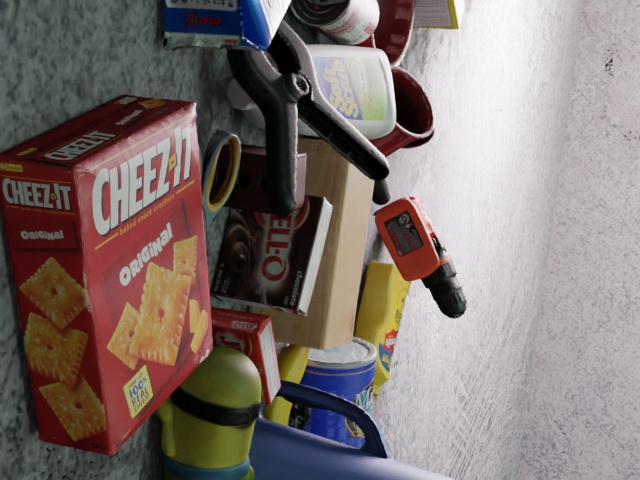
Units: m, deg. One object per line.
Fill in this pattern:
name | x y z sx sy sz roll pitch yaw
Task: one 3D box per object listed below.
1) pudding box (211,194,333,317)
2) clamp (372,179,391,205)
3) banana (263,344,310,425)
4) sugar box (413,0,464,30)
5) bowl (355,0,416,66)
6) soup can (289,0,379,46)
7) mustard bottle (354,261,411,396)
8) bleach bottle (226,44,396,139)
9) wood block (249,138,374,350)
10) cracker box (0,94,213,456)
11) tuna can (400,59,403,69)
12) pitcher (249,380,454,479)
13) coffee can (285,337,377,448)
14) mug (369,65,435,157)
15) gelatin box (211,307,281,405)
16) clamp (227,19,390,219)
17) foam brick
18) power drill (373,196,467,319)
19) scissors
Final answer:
pudding box | -0.045 0.009 1.008 0.039 0.090 0.113 35 66 -68
clamp | 0.067 -0.120 1.331 0.171 0.039 0.120 35 63 -67
banana | -0.041 0.203 1.143 0.069 0.037 0.198 -10 106 -25
sugar box | 0.120 -0.335 1.309 0.176 0.093 0.048 70 33 -54
bowl | 0.061 -0.276 1.229 0.162 0.055 0.162 9 90 -70
soup can | 0.016 -0.243 1.103 0.102 0.069 0.068 6 92 -70
mustard bottle | 0.074 0.130 1.424 0.096 0.058 0.191 50 52 -68
bleach bottle | -0.009 -0.142 1.058 0.250 0.068 0.102 -18 103 -59
wood block | -0.008 0.001 1.106 0.090 0.090 0.206 0 99 -70
cracker box | -0.144 0.020 0.771 0.164 0.072 0.214 -45 139 -59
tuna can | 0.075 -0.201 1.327 0.086 0.034 0.086 9 90 -70
pitcher | 0.011 0.245 1.032 0.144 0.243 0.149 -57 154 -55
coffee can | 0.008 0.187 1.204 0.102 0.103 0.140 -27 124 -65
mug | 0.080 -0.136 1.228 0.117 0.082 0.093 20 53 -36
gelatin box | -0.078 0.105 0.980 0.030 0.073 0.089 -57 149 -48
clamp | -0.031 -0.121 0.927 0.164 0.036 0.210 -34 95 -52
foam brick | -0.057 -0.056 0.966 0.051 0.078 0.053 -23 119 -64
power drill | 0.137 0.020 1.427 0.184 0.057 0.187 63 9 10
scissors | -0.119 -0.002 0.908 0.096 0.016 0.202 22 86 -55
